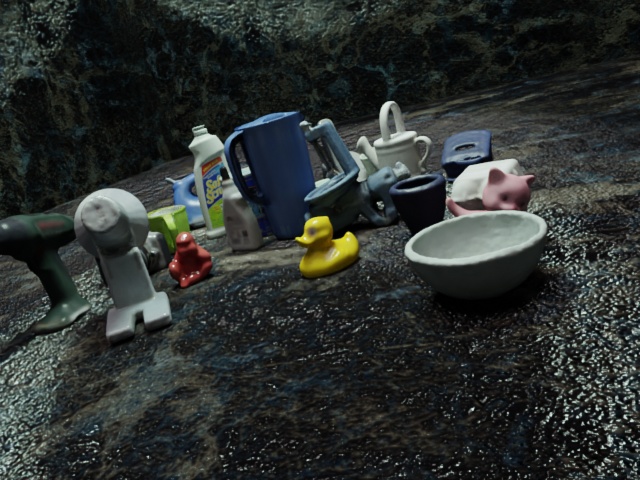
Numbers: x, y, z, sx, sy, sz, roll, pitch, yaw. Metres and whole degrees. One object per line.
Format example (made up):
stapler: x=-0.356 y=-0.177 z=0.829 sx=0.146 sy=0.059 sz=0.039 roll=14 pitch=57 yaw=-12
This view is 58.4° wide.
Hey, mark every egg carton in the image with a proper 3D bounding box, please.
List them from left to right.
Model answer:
egg carton: x=0.291 y=-0.089 z=0.985 sx=0.107 sy=0.069 sz=0.151 roll=-6 pitch=19 yaw=31

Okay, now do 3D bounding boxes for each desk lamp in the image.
desk lamp: x=-0.317 y=0.025 z=0.915 sx=0.118 sy=0.214 sz=0.202 roll=-20 pitch=17 yaw=-14

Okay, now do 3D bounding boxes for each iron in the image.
iron: x=-0.273 y=-0.127 z=1.509 sx=0.258 sy=0.141 sz=0.118 roll=-16 pitch=16 yaw=-3

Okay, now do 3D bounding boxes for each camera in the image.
camera: x=-0.394 y=0.035 z=1.156 sx=0.143 sy=0.101 sz=0.137 roll=-13 pitch=16 yaw=9

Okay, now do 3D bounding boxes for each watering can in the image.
watering can: x=0.164 y=-0.211 z=1.286 sx=0.172 sy=0.194 sz=0.101 roll=-11 pitch=17 yaw=15

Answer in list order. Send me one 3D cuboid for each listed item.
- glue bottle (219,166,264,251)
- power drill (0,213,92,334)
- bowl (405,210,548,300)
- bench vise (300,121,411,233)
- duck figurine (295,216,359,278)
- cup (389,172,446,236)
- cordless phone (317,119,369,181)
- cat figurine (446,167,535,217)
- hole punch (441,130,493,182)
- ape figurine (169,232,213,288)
glue bottle: x=-0.167 y=-0.063 z=1.141 sx=0.077 sy=0.173 sz=0.037 roll=-2 pitch=21 yaw=38
power drill: x=-0.488 y=0.050 z=0.998 sx=0.075 sy=0.209 sz=0.230 roll=-12 pitch=17 yaw=14
bowl: x=0.189 y=0.026 z=0.687 sx=0.167 sy=0.075 sz=0.167 roll=-14 pitch=16 yaw=5
bench vise: x=0.054 y=-0.129 z=1.069 sx=0.207 sy=0.220 sz=0.121 roll=-16 pitch=16 yaw=-2
duck figurine: x=0.008 y=0.003 z=0.912 sx=0.105 sy=0.086 sz=0.077 roll=-21 pitch=17 yaw=-19
cup: x=0.173 y=-0.055 z=0.936 sx=0.091 sy=0.095 sz=0.118 roll=0 pitch=22 yaw=42
cordless phone: x=0.059 y=-0.220 z=1.432 sx=0.093 sy=0.185 sz=0.148 roll=-4 pitch=20 yaw=34
cat figurine: x=0.239 y=-0.046 z=0.801 sx=0.127 sy=0.118 sz=0.067 roll=-10 pitch=17 yaw=19
hole punch: x=0.319 y=-0.182 z=1.229 sx=0.108 sy=0.091 sz=0.101 roll=-7 pitch=18 yaw=27
ape figurine: x=-0.238 y=0.030 z=1.041 sx=0.077 sy=0.092 sz=0.076 roll=-14 pitch=16 yaw=7
